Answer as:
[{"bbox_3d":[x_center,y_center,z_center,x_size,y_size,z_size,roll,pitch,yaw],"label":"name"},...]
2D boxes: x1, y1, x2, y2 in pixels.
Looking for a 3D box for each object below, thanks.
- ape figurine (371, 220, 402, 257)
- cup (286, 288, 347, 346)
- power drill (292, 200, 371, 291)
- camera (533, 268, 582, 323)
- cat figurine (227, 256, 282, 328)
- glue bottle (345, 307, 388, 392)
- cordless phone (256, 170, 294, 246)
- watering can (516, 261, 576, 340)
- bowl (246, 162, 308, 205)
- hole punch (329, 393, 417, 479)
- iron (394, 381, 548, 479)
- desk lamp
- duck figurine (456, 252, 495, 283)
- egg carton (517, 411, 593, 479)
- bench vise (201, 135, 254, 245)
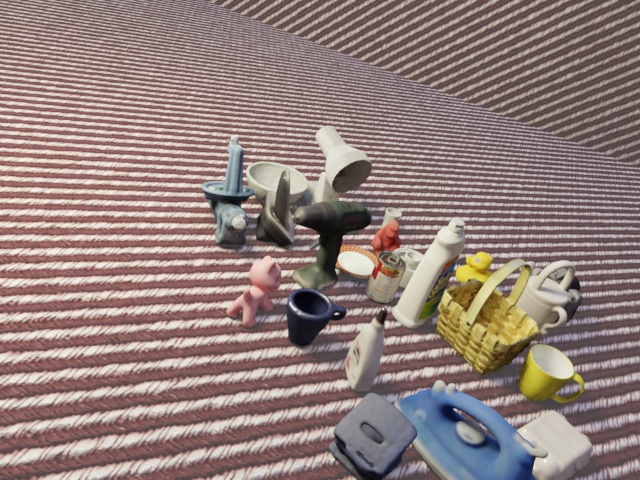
[{"bbox_3d":[0.172,-0.007,1.439,0.078,0.092,0.076,12,32,-10],"label":"ape figurine"},{"bbox_3d":[-0.014,0.155,1.089,0.118,0.095,0.091,8,33,-15],"label":"cup"},{"bbox_3d":[0.011,0.004,1.227,0.075,0.208,0.230,37,36,29],"label":"power drill"},{"bbox_3d":[0.608,0.124,1.446,0.137,0.101,0.142,-4,37,-31],"label":"camera"},{"bbox_3d":[-0.119,0.088,1.117,0.067,0.118,0.128,26,32,13],"label":"cat figurine"},{"bbox_3d":[0.088,0.186,1.016,0.037,0.173,0.078,4,34,-21],"label":"glue bottle"},{"bbox_3d":[-0.089,-0.093,1.352,0.094,0.185,0.147,9,32,-13],"label":"cordless phone"},{"bbox_3d":[0.508,0.121,1.311,0.101,0.194,0.172,-11,41,-38],"label":"watering can"},{"bbox_3d":[-0.118,-0.137,1.511,0.167,0.075,0.167,13,32,-8],"label":"bowl"},{"bbox_3d":[0.083,0.313,0.895,0.108,0.091,0.101,36,36,27],"label":"hole punch"},{"bbox_3d":[0.238,0.309,0.930,0.257,0.141,0.119,37,36,29],"label":"iron"},{"bbox_3d":[0.028,-0.179,1.517,0.118,0.213,0.202,-8,40,-36],"label":"desk lamp"},{"bbox_3d":[0.404,0.072,1.438,0.104,0.086,0.077,17,31,-2],"label":"duck figurine"},{"bbox_3d":[0.399,0.364,0.995,0.151,0.069,0.107,-11,42,-38],"label":"egg carton"},{"bbox_3d":[-0.187,-0.110,1.295,0.122,0.220,0.206,-11,42,-39],"label":"bench vise"}]
